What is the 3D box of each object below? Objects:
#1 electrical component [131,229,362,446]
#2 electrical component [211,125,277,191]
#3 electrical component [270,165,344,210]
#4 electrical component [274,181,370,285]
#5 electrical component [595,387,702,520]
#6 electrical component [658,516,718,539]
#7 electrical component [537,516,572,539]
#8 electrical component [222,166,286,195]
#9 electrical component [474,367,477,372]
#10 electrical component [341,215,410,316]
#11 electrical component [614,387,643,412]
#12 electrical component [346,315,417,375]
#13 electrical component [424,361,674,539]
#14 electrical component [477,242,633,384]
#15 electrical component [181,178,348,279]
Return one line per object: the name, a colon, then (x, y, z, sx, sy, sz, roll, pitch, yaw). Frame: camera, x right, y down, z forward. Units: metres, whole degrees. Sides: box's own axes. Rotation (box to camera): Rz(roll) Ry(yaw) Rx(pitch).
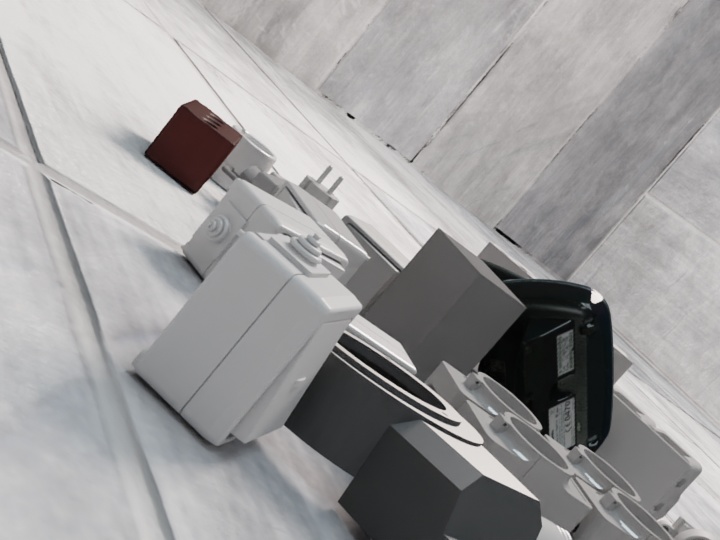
electrical component: (-0.042, 0.027, 0.485, 0.061, 0.096, 0.062, 42, 9, 11)
electrical component: (-0.108, -0.097, 0.970, 0.055, 0.047, 0.055, 39, 9, -7)
electrical component: (-0.044, -0.058, 0.950, 0.047, 0.075, 0.083, 30, 14, -49)
electrical component: (-0.043, -0.015, 0.790, 0.061, 0.061, 0.096, 34, 11, -33)
electrical component: (0.195, 0.144, 0.895, 0.150, 0.089, 0.062, 45, 11, 30)
electrical component: (0.285, 0.244, 0.923, 0.066, 0.048, 0.055, 41, 2, 7)
electrical component: (0.086, 0.150, 0.575, 0.081, 0.043, 0.043, 34, 11, -34)
electrical component: (-0.084, -0.059, 0.887, 0.077, 0.047, 0.066, 42, 9, 16)
electrical component: (0.140, 0.082, 1.047, 0.044, 0.065, 0.044, 39, 10, -8)
electrical component: (0.000, 0.000, 0.890, 0.096, 0.061, 0.061, 44, 10, 23)
electrical component: (0.234, 0.159, 1.017, 0.043, 0.077, 0.079, 39, 10, -10)
electrical component: (-0.019, 0.042, 0.659, 0.083, 0.047, 0.075, 36, 10, -26)
electrical component: (0.119, 0.143, 0.689, 0.186, 0.060, 0.105, 36, 10, -22)
electrical component: (0.172, 0.070, 1.109, 0.186, 0.105, 0.060, 41, 9, 5)
electrical component: (-0.062, -0.009, 0.686, 0.061, 0.061, 0.096, 47, 12, 36)
